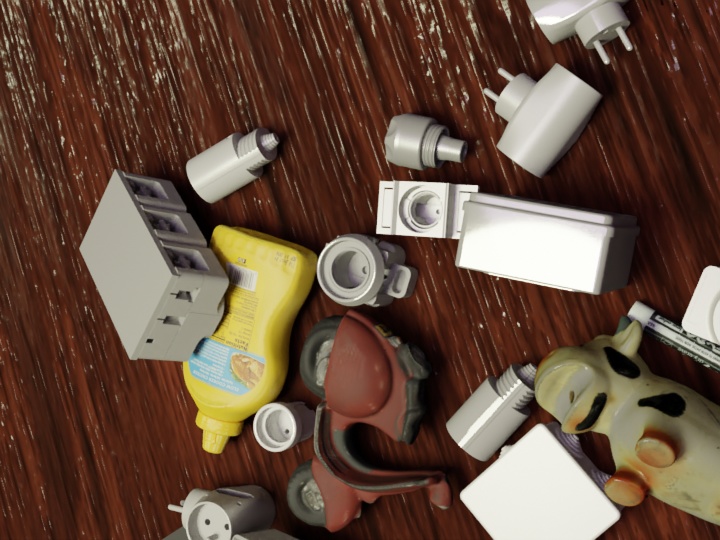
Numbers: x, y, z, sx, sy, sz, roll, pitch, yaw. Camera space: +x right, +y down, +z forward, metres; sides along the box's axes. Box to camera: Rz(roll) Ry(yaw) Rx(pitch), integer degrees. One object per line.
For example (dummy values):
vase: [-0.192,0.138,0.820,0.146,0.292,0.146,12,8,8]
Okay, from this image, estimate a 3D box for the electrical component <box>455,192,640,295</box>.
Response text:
electrical component: [0.139,-0.020,0.786,0.109,0.109,0.056,12,97,23]

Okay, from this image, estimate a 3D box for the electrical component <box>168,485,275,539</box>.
electrical component: [-0.125,0.208,0.916,0.079,0.077,0.043,8,93,23]

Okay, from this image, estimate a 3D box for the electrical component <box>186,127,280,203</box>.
electrical component: [-0.105,-0.095,0.928,0.081,0.043,0.043,-27,79,21]

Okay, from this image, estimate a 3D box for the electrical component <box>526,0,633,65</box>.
electrical component: [0.176,-0.193,0.805,0.077,0.044,0.079,-30,78,21]

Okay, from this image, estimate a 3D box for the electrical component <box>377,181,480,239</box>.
electrical component: [0.057,-0.047,0.846,0.081,0.064,0.042,5,93,24]

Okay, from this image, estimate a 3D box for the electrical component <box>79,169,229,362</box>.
electrical component: [-0.175,-0.004,0.916,0.089,0.062,0.150,-59,44,25]

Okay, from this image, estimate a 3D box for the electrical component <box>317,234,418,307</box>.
electrical component: [0.000,0.000,0.874,0.078,0.057,0.058,19,97,23]

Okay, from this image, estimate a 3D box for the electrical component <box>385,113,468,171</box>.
electrical component: [0.054,-0.100,0.859,0.062,0.043,0.043,15,95,22]

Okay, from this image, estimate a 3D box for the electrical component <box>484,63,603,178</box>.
electrical component: [0.131,-0.124,0.824,0.079,0.044,0.077,40,105,19]

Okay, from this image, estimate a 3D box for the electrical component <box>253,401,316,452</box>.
electrical component: [-0.062,0.130,0.906,0.040,0.046,0.040,0,89,24]

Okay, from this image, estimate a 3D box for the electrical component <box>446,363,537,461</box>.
electrical component: [0.109,0.104,0.833,0.043,0.043,0.081,45,106,18]

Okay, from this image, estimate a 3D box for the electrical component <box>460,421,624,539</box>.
electrical component: [0.140,0.174,0.815,0.099,0.048,0.099,-45,73,17]

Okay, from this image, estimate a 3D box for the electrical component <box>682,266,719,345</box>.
electrical component: [0.279,0.035,0.752,0.089,0.056,0.050,24,100,23]
